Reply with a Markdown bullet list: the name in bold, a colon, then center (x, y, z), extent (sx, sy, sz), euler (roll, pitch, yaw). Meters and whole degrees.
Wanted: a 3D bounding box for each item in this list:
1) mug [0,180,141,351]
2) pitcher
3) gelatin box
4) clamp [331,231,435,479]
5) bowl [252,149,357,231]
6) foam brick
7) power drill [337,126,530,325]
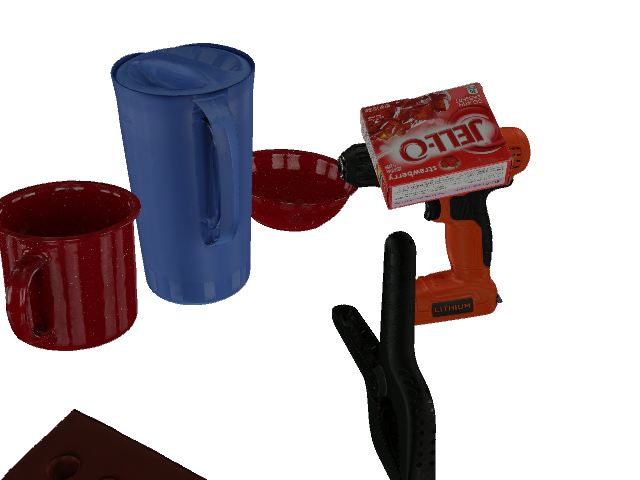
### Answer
- **mug**: center (-0.161, 0.021, 0.664), extent (0.093, 0.081, 0.117), euler (6, 25, 10)
- **pitcher**: center (-0.122, -0.057, 1.034), extent (0.145, 0.243, 0.149), euler (8, 32, 15)
- **gelatin box**: center (0.078, -0.066, 0.730), extent (0.089, 0.073, 0.030), euler (-13, -35, -4)
- **clamp**: center (0.061, 0.107, 0.870), extent (0.036, 0.210, 0.165), euler (-3, -32, -19)
- **bowl**: center (-0.037, -0.055, 1.273), extent (0.162, 0.055, 0.162), euler (5, 26, -3)
- **foam brick**: center (-0.085, 0.117, 0.435), extent (0.078, 0.051, 0.052), euler (21, 45, 25)
- **power drill**: center (0.105, -0.014, 1.008), extent (0.184, 0.188, 0.057), euler (-6, 26, -12)
